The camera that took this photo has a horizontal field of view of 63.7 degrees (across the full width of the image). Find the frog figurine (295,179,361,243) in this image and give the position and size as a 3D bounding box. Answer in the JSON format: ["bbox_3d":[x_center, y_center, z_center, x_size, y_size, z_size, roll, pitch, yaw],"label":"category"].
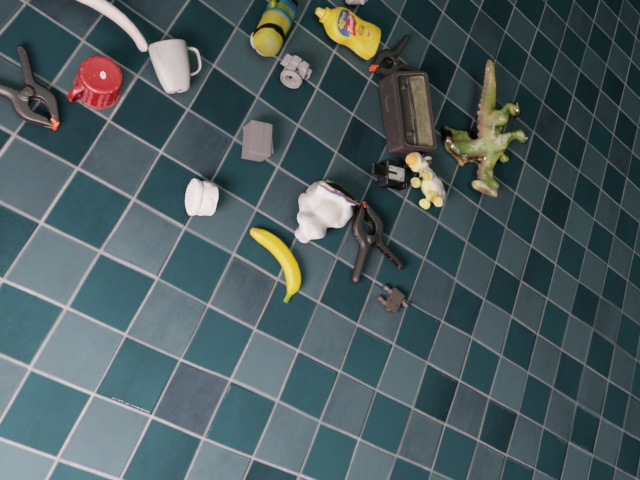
[{"bbox_3d":[0.004,-0.064,1.271,0.136,0.125,0.158,24,109,-33],"label":"frog figurine"}]

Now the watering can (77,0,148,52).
[{"bbox_3d":[-0.493,-0.547,1.055,0.226,0.103,0.348,-17,90,-28],"label":"watering can"}]

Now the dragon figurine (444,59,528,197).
[{"bbox_3d":[0.482,-0.330,1.560,0.244,0.121,0.410,-17,90,-21],"label":"dragon figurine"}]
